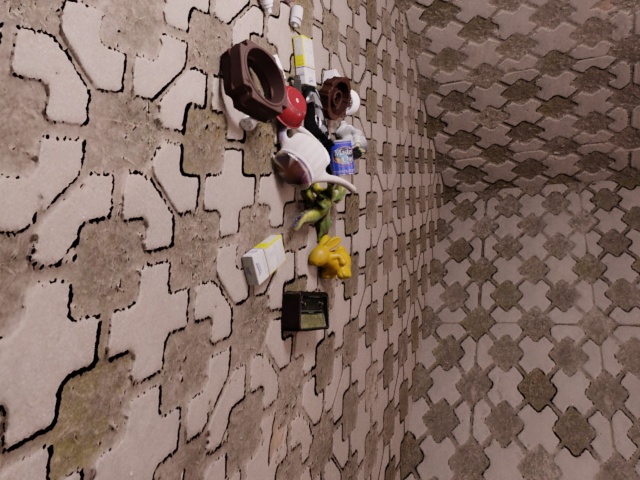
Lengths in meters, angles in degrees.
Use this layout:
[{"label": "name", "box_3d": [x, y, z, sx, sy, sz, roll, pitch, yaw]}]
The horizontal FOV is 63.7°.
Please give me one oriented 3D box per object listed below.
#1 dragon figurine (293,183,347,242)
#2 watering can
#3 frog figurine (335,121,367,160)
[{"label": "dragon figurine", "box_3d": [0.006, -0.095, 1.896, 0.419, 0.122, 0.237, -58, 147, -39]}, {"label": "watering can", "box_3d": [-0.023, -0.246, 1.740, 0.346, 0.102, 0.229, 46, 44, -10]}, {"label": "frog figurine", "box_3d": [0.127, -0.423, 2.188, 0.134, 0.123, 0.163, 120, -39, -49]}]
